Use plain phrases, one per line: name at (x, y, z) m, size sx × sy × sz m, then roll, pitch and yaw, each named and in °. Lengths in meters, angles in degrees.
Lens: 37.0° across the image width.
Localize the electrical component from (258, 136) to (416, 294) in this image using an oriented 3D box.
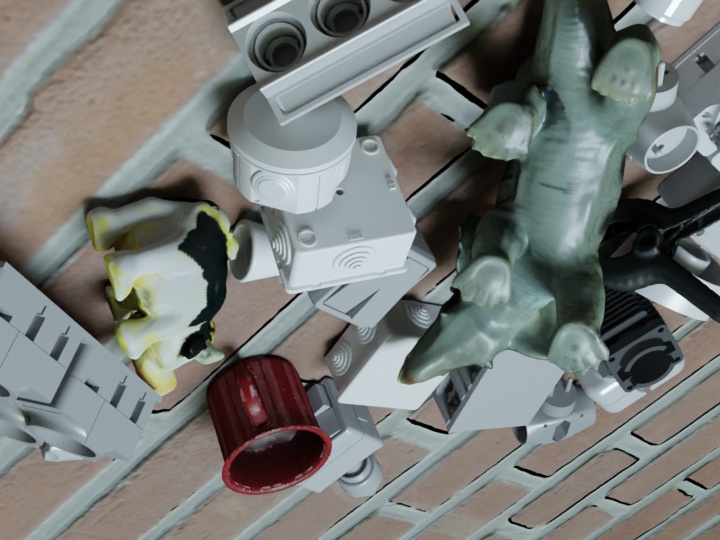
electrical component at (-0.017, -0.040, 0.724) m, size 0.100 × 0.099 × 0.048 m, roll -11°, pitch 152°, yaw -17°

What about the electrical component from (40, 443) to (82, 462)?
electrical component at (-0.220, 0.128, 0.851) m, size 0.062 × 0.043 × 0.043 m, roll 1°, pitch 135°, yaw -31°

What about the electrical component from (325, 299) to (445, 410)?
electrical component at (0.030, 0.070, 0.911) m, size 0.100 × 0.048 × 0.099 m, roll 11°, pitch 129°, yaw -36°

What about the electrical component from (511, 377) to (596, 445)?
electrical component at (0.195, 0.134, 1.076) m, size 0.077 × 0.043 × 0.079 m, roll -13°, pitch 140°, yaw -14°

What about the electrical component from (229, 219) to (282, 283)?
electrical component at (-0.061, -0.013, 0.773) m, size 0.055 × 0.045 × 0.045 m, roll 3°, pitch 134°, yaw -31°

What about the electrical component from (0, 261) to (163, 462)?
electrical component at (-0.231, 0.064, 0.714) m, size 0.105 × 0.060 × 0.186 m, roll 7°, pitch 151°, yaw 28°

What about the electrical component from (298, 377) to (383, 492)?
electrical component at (-0.040, 0.149, 0.954) m, size 0.096 × 0.061 × 0.061 m, roll -39°, pitch 139°, yaw 17°

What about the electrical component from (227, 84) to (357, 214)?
electrical component at (-0.044, -0.079, 0.679) m, size 0.080 × 0.080 × 0.051 m, roll -12°, pitch 145°, yaw -16°

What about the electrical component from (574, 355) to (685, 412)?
electrical component at (0.260, 0.089, 1.051) m, size 0.095 × 0.053 × 0.059 m, roll -37°, pitch 140°, yaw 14°

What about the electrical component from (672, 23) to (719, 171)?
electrical component at (0.322, -0.157, 0.798) m, size 0.186 × 0.060 × 0.105 m, roll -42°, pitch 138°, yaw 20°

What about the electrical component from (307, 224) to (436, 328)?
electrical component at (0.000, 0.000, 0.806) m, size 0.096 × 0.061 × 0.062 m, roll -42°, pitch 138°, yaw 20°

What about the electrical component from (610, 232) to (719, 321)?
electrical component at (0.265, 0.005, 0.926) m, size 0.099 × 0.099 × 0.064 m, roll 12°, pitch 122°, yaw -37°

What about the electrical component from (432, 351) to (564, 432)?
electrical component at (0.132, 0.071, 0.956) m, size 0.089 × 0.061 × 0.150 m, roll 0°, pitch 135°, yaw -28°

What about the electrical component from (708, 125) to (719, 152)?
electrical component at (0.310, -0.097, 0.760) m, size 0.096 × 0.061 × 0.061 m, roll -43°, pitch 138°, yaw 21°

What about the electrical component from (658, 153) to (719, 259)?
electrical component at (0.319, -0.070, 0.898) m, size 0.113 × 0.057 × 0.078 m, roll -41°, pitch 139°, yaw 20°

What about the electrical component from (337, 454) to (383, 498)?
electrical component at (-0.005, 0.190, 1.034) m, size 0.043 × 0.043 × 0.062 m, roll -26°, pitch 141°, yaw 1°

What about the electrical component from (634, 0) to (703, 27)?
electrical component at (0.211, -0.195, 0.708) m, size 0.045 × 0.045 × 0.055 m, roll 4°, pitch 134°, yaw -31°

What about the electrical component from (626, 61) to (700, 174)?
electrical component at (0.205, -0.122, 0.763) m, size 0.043 × 0.077 × 0.079 m, roll -18°, pitch 140°, yaw -8°

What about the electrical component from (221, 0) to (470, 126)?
electrical component at (-0.008, -0.144, 0.631) m, size 0.121 × 0.078 × 0.063 m, roll -28°, pitch 171°, yaw 4°
